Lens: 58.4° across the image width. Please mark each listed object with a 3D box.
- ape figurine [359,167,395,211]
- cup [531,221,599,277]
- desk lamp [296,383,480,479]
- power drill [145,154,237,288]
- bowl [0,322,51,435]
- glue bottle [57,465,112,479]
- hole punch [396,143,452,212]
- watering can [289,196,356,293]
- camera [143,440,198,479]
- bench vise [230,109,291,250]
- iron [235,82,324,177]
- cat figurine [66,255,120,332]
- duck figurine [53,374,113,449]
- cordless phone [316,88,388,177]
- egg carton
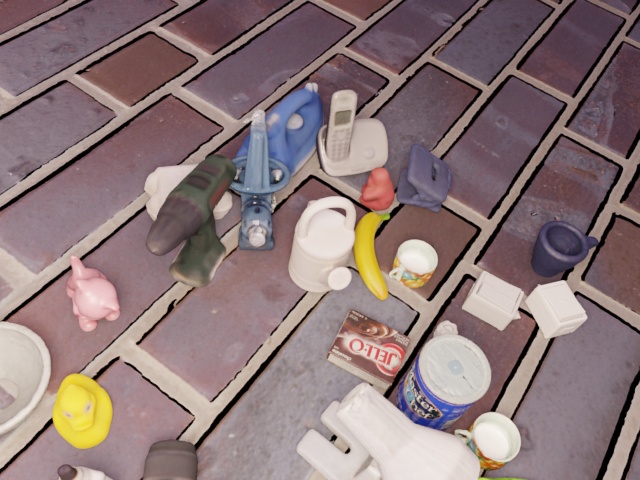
[{"bbox_3d":[0.111,-0.104,1.096,0.078,0.092,0.076,-35,67,-29],"label":"ape figurine"},{"bbox_3d":[0.445,0.024,1.061,0.118,0.095,0.091,-3,56,-12],"label":"cup"},{"bbox_3d":[0.080,0.279,0.744,0.203,0.213,0.118,35,57,15],"label":"desk lamp"},{"bbox_3d":[-0.199,-0.018,0.909,0.075,0.208,0.230,19,54,4],"label":"power drill"},{"bbox_3d":[-0.453,0.202,0.791,0.167,0.075,0.167,5,54,-6],"label":"bowl"},{"bbox_3d":[-0.288,0.298,0.691,0.078,0.173,0.037,2,55,-8],"label":"glue bottle"},{"bbox_3d":[0.211,-0.125,1.129,0.101,0.091,0.108,13,54,0],"label":"hole punch"},{"bbox_3d":[0.011,0.003,0.940,0.101,0.194,0.172,-28,64,-26],"label":"watering can"},{"bbox_3d":[-0.178,0.329,0.733,0.143,0.101,0.136,2,55,-8],"label":"camera"},{"bbox_3d":[-0.096,-0.097,0.976,0.122,0.220,0.207,-15,59,-19],"label":"bench vise"},{"bbox_3d":[-0.055,-0.238,1.131,0.118,0.141,0.259,29,55,11],"label":"iron"},{"bbox_3d":[-0.349,0.078,0.871,0.067,0.118,0.127,-24,62,-24],"label":"cat figurine"},{"bbox_3d":[-0.332,0.226,0.788,0.078,0.086,0.104,-18,60,-21],"label":"duck figurine"},{"bbox_3d":[0.070,-0.215,1.110,0.148,0.185,0.094,-14,58,-19],"label":"cordless phone"},{"bbox_3d":[-0.237,-0.083,1.034,0.150,0.069,0.107,-8,57,-15],"label":"egg carton"}]
